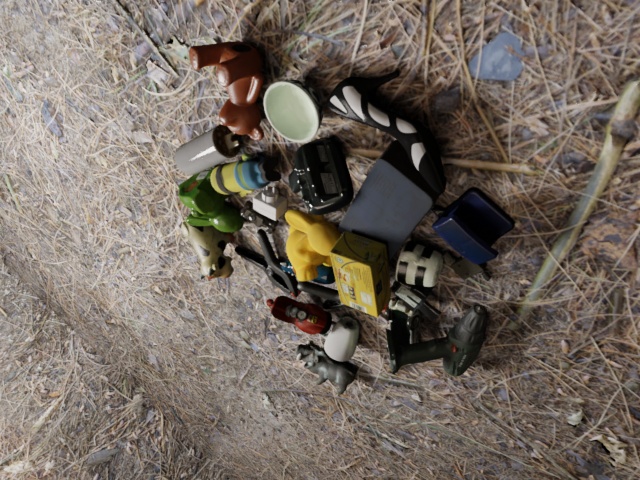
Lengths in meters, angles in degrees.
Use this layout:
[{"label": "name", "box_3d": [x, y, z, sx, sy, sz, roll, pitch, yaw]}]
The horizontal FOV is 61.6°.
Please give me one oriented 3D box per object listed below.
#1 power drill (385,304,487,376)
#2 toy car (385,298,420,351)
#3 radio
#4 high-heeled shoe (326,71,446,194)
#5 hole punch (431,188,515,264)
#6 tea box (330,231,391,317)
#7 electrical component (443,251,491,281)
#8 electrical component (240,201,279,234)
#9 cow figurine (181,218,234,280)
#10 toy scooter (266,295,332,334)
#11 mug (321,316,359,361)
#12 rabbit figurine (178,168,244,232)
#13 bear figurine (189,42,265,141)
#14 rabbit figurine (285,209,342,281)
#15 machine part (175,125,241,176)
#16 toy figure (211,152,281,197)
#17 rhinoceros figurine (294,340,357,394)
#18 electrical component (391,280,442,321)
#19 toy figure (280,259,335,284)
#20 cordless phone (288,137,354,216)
[{"label": "power drill", "box_3d": [0.245, 0.217, 1.152, 0.207, 0.086, 0.231, -11, 138, -1]}, {"label": "toy car", "box_3d": [0.196, 0.215, 1.260, 0.074, 0.056, 0.201, 21, 136, 32]}, {"label": "radio", "box_3d": [0.135, -0.066, 1.037, 0.131, 0.073, 0.229, 36, 143, 6]}, {"label": "high-heeled shoe", "box_3d": [0.112, -0.174, 0.930, 0.145, 0.086, 0.248, -22, 93, 29]}, {"label": "hole punch", "box_3d": [0.266, -0.012, 0.967, 0.142, 0.092, 0.115, 38, 145, -1]}, {"label": "tea box", "box_3d": [0.086, 0.072, 1.105, 0.098, 0.068, 0.169, 20, 143, 26]}, {"label": "electrical component", "box_3d": [0.289, 0.051, 1.054, 0.094, 0.021, 0.063, 44, 141, -4]}, {"label": "electrical component", "box_3d": [-0.145, -0.052, 1.290, 0.102, 0.078, 0.045, 32, 116, 3]}, {"label": "cow figurine", "box_3d": [-0.296, 0.019, 1.431, 0.085, 0.127, 0.194, -16, 112, 50]}, {"label": "toy scooter", "box_3d": [-0.062, 0.187, 1.382, 0.135, 0.075, 0.184, 28, 170, -31]}, {"label": "mug", "box_3d": [0.054, 0.242, 1.392, 0.110, 0.081, 0.107, 35, 130, 20]}, {"label": "rabbit figurine", "box_3d": [-0.270, -0.075, 1.334, 0.159, 0.121, 0.170, -8, 135, 38]}, {"label": "bear figurine", "box_3d": [-0.174, -0.281, 1.054, 0.120, 0.132, 0.195, 37, 137, 24]}, {"label": "rabbit figurine", "box_3d": [-0.002, -0.004, 1.174, 0.162, 0.122, 0.173, 70, 159, 0]}, {"label": "machine part", "box_3d": [-0.260, -0.205, 1.233, 0.243, 0.079, 0.079, -11, 118, 46]}, {"label": "toy figure", "box_3d": [-0.170, -0.147, 1.200, 0.180, 0.089, 0.082, -2, 80, 46]}, {"label": "rhinoceros figurine", "box_3d": [0.012, 0.359, 1.531, 0.191, 0.073, 0.112, 24, 139, 20]}, {"label": "electrical component", "box_3d": [0.213, 0.117, 1.159, 0.119, 0.048, 0.074, 33, 141, 10]}, {"label": "toy figure", "box_3d": [-0.028, 0.071, 1.311, 0.155, 0.058, 0.064, 14, 129, 37]}, {"label": "cordless phone", "box_3d": [-0.018, -0.110, 1.090, 0.184, 0.089, 0.146, -35, 68, 59]}]
